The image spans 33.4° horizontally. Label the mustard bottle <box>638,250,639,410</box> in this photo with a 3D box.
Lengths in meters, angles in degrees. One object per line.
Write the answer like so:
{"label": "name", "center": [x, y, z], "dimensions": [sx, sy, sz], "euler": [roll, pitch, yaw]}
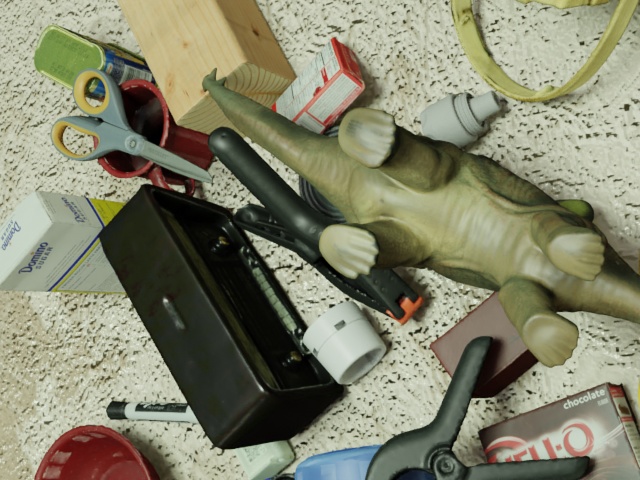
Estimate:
{"label": "mustard bottle", "center": [0.265, 0.092, 0.722], "dimensions": [0.096, 0.058, 0.191], "euler": [-1, 83, 36]}

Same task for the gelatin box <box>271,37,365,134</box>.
{"label": "gelatin box", "center": [-0.002, -0.124, 0.924], "dimensions": [0.089, 0.030, 0.073], "euler": [-45, 26, 19]}

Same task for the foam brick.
{"label": "foam brick", "center": [0.135, 0.079, 0.813], "dimensions": [0.078, 0.051, 0.053], "euler": [-42, 64, 22]}

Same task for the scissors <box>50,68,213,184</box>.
{"label": "scissors", "center": [-0.167, -0.105, 0.956], "dimensions": [0.202, 0.016, 0.096], "euler": [7, 89, 34]}

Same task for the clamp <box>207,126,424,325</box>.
{"label": "clamp", "center": [-0.006, 0.001, 0.893], "dimensions": [0.210, 0.164, 0.036], "euler": [38, 76, 10]}

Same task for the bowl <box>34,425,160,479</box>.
{"label": "bowl", "center": [-0.198, 0.254, 1.003], "dimensions": [0.162, 0.055, 0.162], "euler": [-5, 81, 33]}

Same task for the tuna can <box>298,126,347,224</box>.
{"label": "tuna can", "center": [0.026, -0.053, 0.913], "dimensions": [0.086, 0.033, 0.086], "euler": [-5, 80, 33]}

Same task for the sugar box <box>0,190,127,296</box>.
{"label": "sugar box", "center": [-0.215, 0.006, 0.976], "dimensions": [0.093, 0.175, 0.048], "euler": [-44, 63, 21]}

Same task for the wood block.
{"label": "wood block", "center": [-0.114, -0.205, 0.992], "dimensions": [0.090, 0.090, 0.206], "euler": [-38, 64, 23]}

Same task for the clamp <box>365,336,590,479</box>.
{"label": "clamp", "center": [0.089, 0.149, 0.756], "dimensions": [0.171, 0.039, 0.120], "euler": [-27, 65, -3]}

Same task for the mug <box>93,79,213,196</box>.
{"label": "mug", "center": [-0.148, -0.087, 1.002], "dimensions": [0.093, 0.081, 0.117], "euler": [-35, 66, 24]}

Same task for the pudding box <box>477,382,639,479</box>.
{"label": "pudding box", "center": [0.181, 0.164, 0.778], "dimensions": [0.114, 0.039, 0.090], "euler": [-28, 69, 28]}

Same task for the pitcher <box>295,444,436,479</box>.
{"label": "pitcher", "center": [0.036, 0.281, 0.797], "dimensions": [0.145, 0.149, 0.243], "euler": [-17, 71, 29]}

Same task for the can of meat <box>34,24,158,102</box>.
{"label": "can of meat", "center": [-0.222, -0.170, 1.061], "dimensions": [0.102, 0.083, 0.057], "euler": [28, 99, 32]}

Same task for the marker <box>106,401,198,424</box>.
{"label": "marker", "center": [-0.156, 0.163, 1.010], "dimensions": [0.121, 0.020, 0.020], "euler": [-4, 81, 33]}

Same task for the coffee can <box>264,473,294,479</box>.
{"label": "coffee can", "center": [-0.073, 0.262, 0.892], "dimensions": [0.141, 0.102, 0.103], "euler": [-23, 71, 28]}
